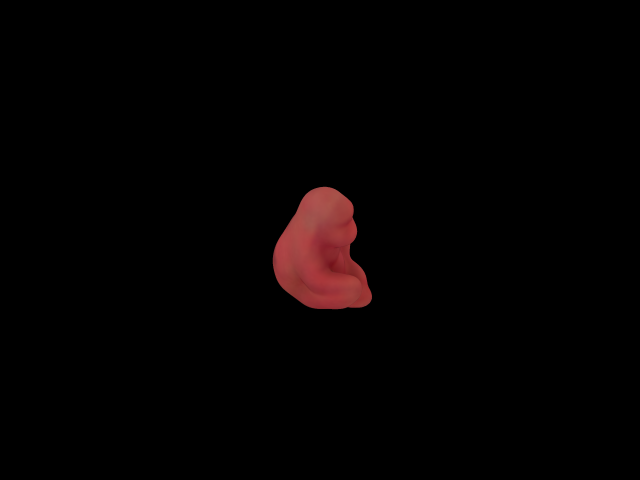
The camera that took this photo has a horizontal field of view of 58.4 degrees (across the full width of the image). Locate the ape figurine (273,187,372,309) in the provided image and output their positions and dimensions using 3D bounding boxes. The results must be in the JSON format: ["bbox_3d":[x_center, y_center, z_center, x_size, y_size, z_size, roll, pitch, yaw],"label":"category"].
[{"bbox_3d":[0.004,0.001,0.400,0.076,0.092,0.078,10,54,8],"label":"ape figurine"}]
